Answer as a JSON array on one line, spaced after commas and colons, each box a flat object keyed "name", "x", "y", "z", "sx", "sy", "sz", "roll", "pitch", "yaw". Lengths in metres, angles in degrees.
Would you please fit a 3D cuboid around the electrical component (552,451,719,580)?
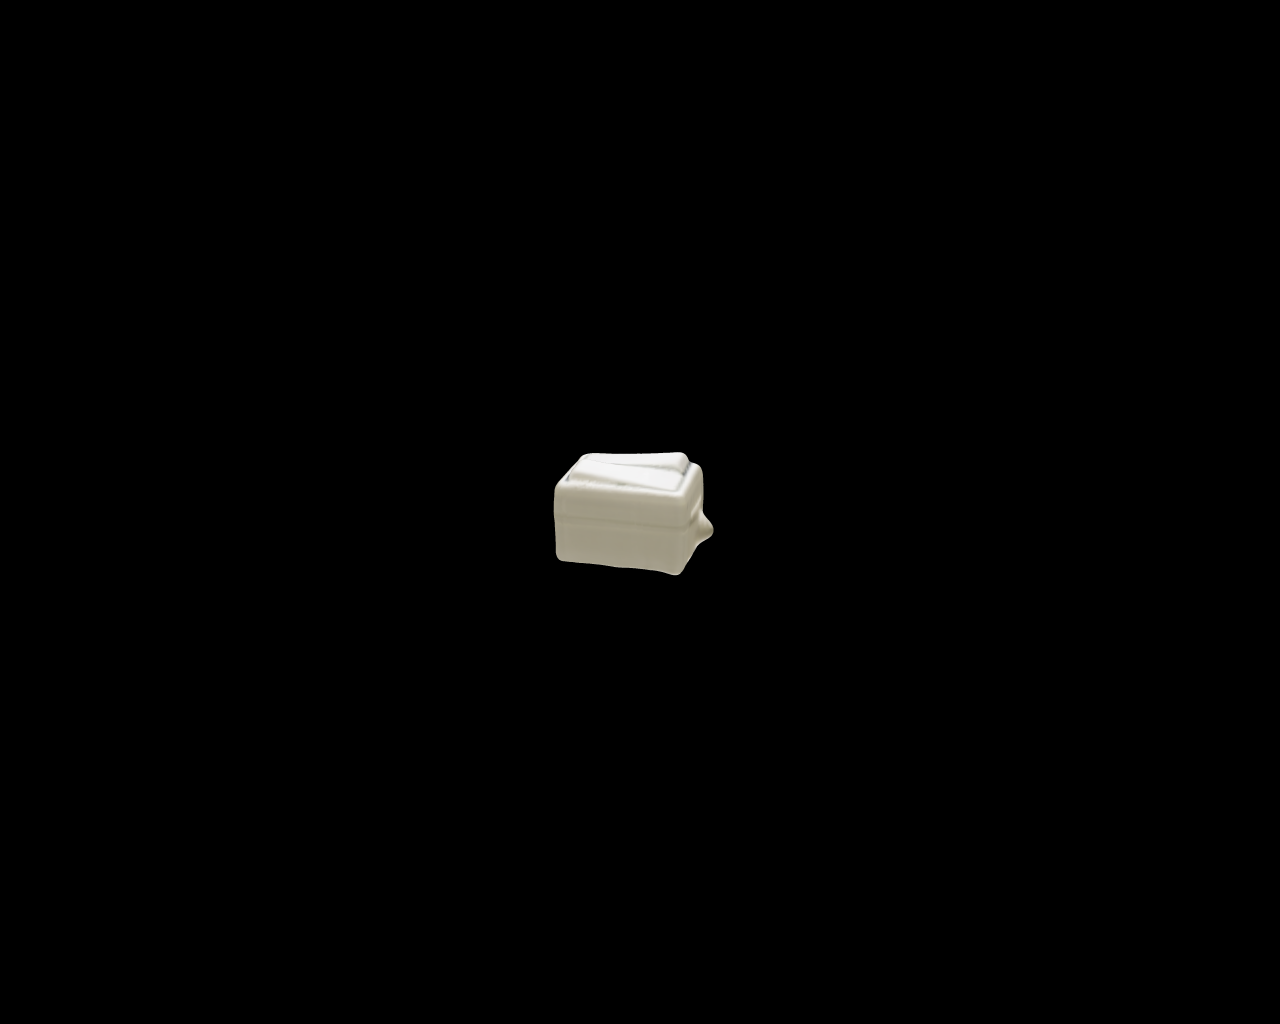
[{"name": "electrical component", "x": 0.001, "y": -0.003, "z": 0.650, "sx": 0.096, "sy": 0.061, "sz": 0.062, "roll": 6, "pitch": 24, "yaw": 14}]
